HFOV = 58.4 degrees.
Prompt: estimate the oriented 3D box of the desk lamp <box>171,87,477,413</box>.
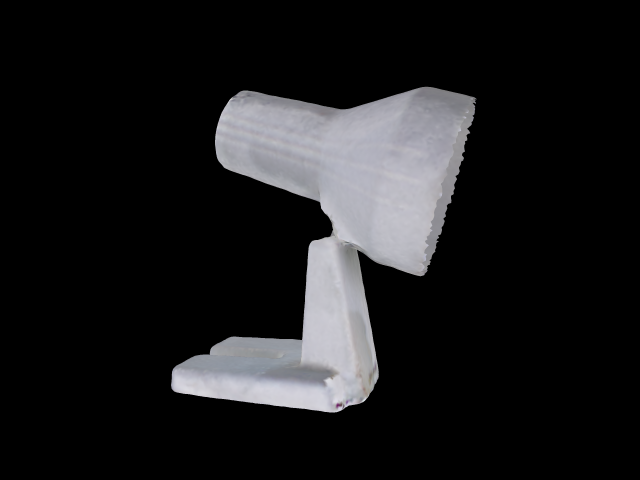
[{"bbox_3d":[0.004,0.001,0.400,0.202,0.213,0.118,1,4,16],"label":"desk lamp"}]
